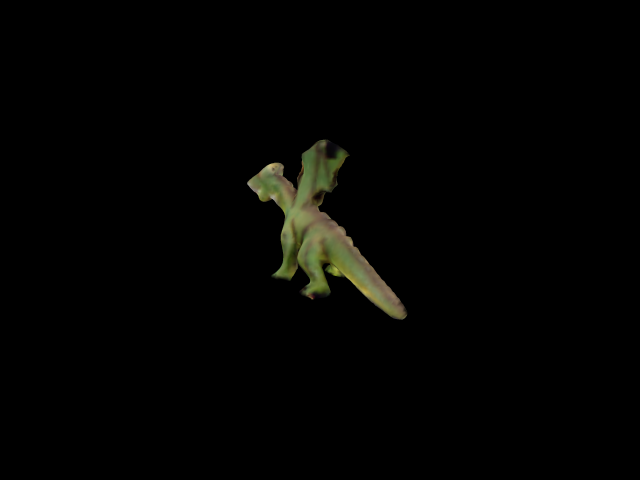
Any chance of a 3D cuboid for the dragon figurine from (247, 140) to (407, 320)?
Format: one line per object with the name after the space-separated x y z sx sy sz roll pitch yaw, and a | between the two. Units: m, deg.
0.003 -0.043 0.850 0.123 0.240 0.413 -11 19 -38 | dragon figurine
